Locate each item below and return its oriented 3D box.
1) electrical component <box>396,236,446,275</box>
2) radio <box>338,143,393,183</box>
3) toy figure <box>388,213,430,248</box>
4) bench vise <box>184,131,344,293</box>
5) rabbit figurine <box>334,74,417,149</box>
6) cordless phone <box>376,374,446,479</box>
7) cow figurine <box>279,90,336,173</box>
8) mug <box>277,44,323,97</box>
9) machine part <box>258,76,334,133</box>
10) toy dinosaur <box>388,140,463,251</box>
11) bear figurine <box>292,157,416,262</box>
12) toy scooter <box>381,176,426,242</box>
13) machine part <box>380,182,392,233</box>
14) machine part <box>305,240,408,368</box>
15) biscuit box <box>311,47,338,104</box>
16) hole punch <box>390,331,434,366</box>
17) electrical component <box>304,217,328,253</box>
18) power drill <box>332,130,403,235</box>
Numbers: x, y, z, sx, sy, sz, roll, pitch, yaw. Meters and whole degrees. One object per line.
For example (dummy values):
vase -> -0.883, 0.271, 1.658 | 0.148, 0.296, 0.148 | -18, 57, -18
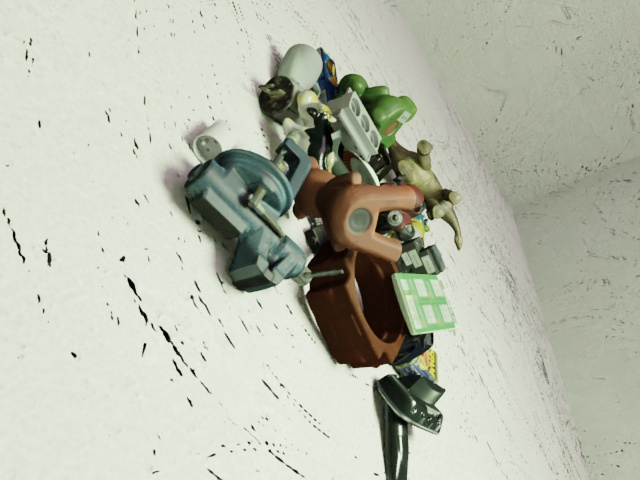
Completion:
electrical component -> 0.192, 0.060, 1.133 | 0.114, 0.134, 0.058 | 67, 26, -3
radio -> 0.090, -0.183, 1.210 | 0.131, 0.073, 0.229 | 60, 28, -8
toy figure -> 0.225, -0.016, 1.324 | 0.089, 0.082, 0.180 | 54, 25, -17
bench vise -> -0.064, -0.054, 0.737 | 0.223, 0.129, 0.240 | 38, 51, -16
rabbit figurine -> 0.091, -0.287, 1.146 | 0.170, 0.121, 0.159 | 47, 31, 22
cordless phone -> 0.157, 0.332, 0.923 | 0.146, 0.089, 0.184 | 39, 48, -45
cow figurine -> -0.012, -0.176, 0.922 | 0.068, 0.098, 0.167 | 18, 82, -61
mug -> -0.042, -0.323, 1.088 | 0.109, 0.081, 0.107 | 58, 36, -33
machine part -> -0.036, -0.243, 1.022 | 0.243, 0.079, 0.079 | 16, 55, -57
toy dinosaur -> 0.250, -0.174, 1.425 | 0.471, 0.105, 0.198 | 62, -2, 12
bear figurine -> 0.037, -0.052, 0.823 | 0.132, 0.120, 0.196 | 7, 15, -22
toy scooter -> 0.183, -0.092, 1.237 | 0.135, 0.075, 0.184 | 55, 33, -18
machine part -> 0.152, -0.087, 1.294 | 0.084, 0.039, 0.139 | 43, 35, -29
machine part -> 0.066, 0.094, 0.894 | 0.200, 0.087, 0.201 | 64, 32, -14
biscuit box -> 0.004, -0.334, 1.192 | 0.062, 0.059, 0.203 | 37, 38, -46
hole punch -> 0.158, 0.165, 1.010 | 0.092, 0.116, 0.142 | 54, 28, -41
electrical component -> -0.002, -0.003, 0.944 | 0.063, 0.021, 0.094 | -20, 87, -64
power drill -> 0.065, -0.098, 0.995 | 0.207, 0.086, 0.232 | 50, -8, 0
